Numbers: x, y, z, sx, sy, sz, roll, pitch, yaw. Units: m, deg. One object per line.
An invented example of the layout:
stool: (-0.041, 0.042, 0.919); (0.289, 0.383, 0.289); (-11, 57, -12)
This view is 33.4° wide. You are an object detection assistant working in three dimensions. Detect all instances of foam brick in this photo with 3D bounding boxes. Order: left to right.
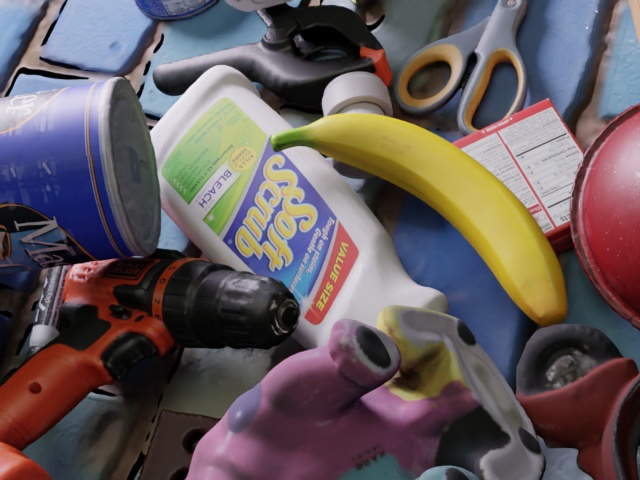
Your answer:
foam brick: (-0.066, 0.139, 0.585); (0.053, 0.051, 0.078); (5, 63, 20)

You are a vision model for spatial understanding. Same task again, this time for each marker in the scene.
marker: (-0.173, 0.042, 0.694); (0.020, 0.020, 0.121); (-1, 61, 17)

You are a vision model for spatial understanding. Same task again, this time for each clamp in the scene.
clamp: (-0.024, -0.143, 0.743); (0.172, 0.039, 0.120); (11, 68, 23)

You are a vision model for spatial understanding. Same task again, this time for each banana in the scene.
banana: (0.067, -0.023, 0.604); (0.198, 0.037, 0.069); (33, 67, 22)

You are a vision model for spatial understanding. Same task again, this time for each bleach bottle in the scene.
bleach bottle: (-0.004, 0.001, 0.637); (0.102, 0.068, 0.251); (-48, 60, -1)

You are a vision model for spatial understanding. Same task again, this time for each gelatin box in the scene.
gelatin box: (0.124, -0.031, 0.636); (0.073, 0.030, 0.089); (-25, 59, 1)

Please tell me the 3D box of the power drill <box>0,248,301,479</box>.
power drill: (-0.120, 0.079, 0.585); (0.185, 0.057, 0.187); (2, 39, 44)

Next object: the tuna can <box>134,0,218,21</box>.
tuna can: (-0.109, -0.210, 0.810); (0.086, 0.033, 0.086); (-8, 59, 13)

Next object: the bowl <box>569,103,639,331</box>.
bowl: (0.217, -0.021, 0.566); (0.162, 0.055, 0.162); (-2, 69, 5)

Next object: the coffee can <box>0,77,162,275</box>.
coffee can: (-0.172, -0.032, 0.612); (0.140, 0.103, 0.103); (-8, 59, 4)

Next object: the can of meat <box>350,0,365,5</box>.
can of meat: (0.032, -0.228, 0.763); (0.084, 0.057, 0.102); (-36, 56, -2)

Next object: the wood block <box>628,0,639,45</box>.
wood block: (0.234, -0.187, 0.657); (0.091, 0.090, 0.206); (-9, 59, 11)

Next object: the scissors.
scissors: (0.109, -0.151, 0.718); (0.096, 0.016, 0.201); (4, 62, 20)
